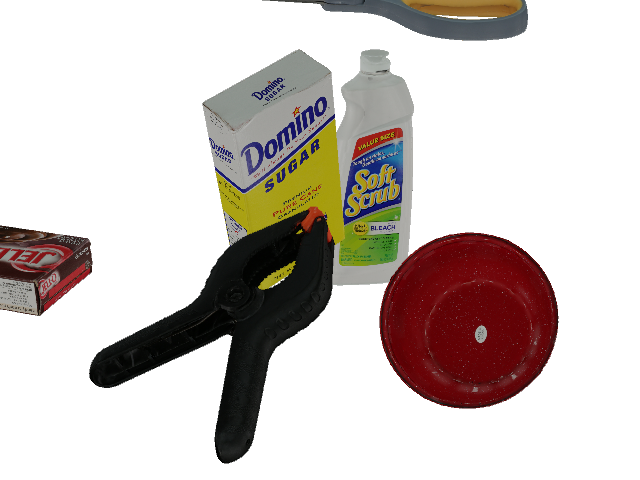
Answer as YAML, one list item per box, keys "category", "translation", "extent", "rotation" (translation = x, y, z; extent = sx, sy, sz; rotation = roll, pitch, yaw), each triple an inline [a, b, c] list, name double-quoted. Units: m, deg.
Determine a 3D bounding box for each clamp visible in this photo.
- category: "clamp"
  translation: [-0.042, 0.051, 0.631]
  extent: [0.120, 0.171, 0.039]
  rotation: [35, -21, 32]

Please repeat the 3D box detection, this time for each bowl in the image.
- category: "bowl"
  translation: [0.134, 0.076, 0.934]
  extent: [0.162, 0.162, 0.055]
  rotation: [0, 7, -1]

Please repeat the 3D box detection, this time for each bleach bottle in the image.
- category: "bleach bottle"
  translation: [0.048, -0.078, 1.143]
  extent: [0.102, 0.251, 0.068]
  rotation: [-3, 25, -5]

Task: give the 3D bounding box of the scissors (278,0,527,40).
- category: "scissors"
  translation: [0.025, -0.149, 0.616]
  extent: [0.202, 0.016, 0.096]
  rotation: [14, 42, 21]

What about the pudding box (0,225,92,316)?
- category: "pudding box"
  translation: [-0.267, 0.023, 0.918]
  extent: [0.114, 0.039, 0.090]
  rotation: [6, 24, 17]

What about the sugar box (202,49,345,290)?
- category: "sugar box"
  translation: [-0.031, -0.050, 0.824]
  extent: [0.093, 0.176, 0.048]
  rotation: [-33, 54, -23]
